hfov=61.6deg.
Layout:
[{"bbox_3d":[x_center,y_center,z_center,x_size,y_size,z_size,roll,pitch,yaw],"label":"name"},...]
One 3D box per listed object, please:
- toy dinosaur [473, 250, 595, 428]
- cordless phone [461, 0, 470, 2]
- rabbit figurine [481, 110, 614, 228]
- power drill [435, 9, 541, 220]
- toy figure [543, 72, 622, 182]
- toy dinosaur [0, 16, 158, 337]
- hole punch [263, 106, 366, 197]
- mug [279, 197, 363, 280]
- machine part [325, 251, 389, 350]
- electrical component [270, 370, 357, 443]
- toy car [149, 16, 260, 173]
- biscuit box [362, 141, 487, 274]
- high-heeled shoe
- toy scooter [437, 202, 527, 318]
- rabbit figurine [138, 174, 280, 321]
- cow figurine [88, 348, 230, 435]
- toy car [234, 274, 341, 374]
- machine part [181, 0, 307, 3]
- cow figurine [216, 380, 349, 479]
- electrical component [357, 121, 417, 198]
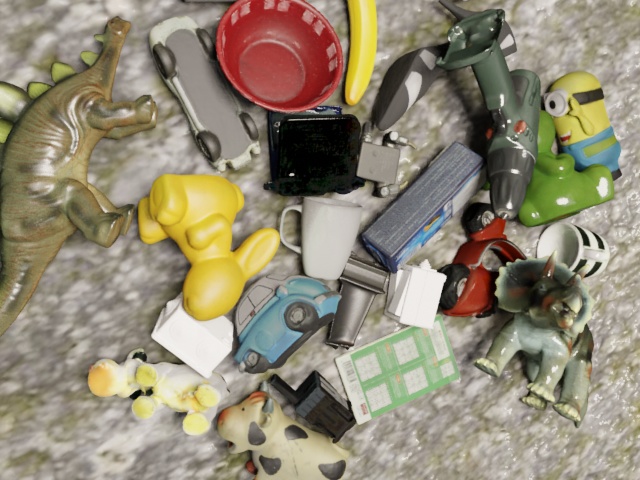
[{"bbox_3d":[0.351,0.152,0.801,0.404,0.131,0.192,39,77,-47],"label":"toy dinosaur"},{"bbox_3d":[0.139,-0.394,0.740,0.146,0.089,0.184,-41,107,-10],"label":"cordless phone"},{"bbox_3d":[0.323,-0.108,0.813,0.159,0.121,0.170,-16,80,-7],"label":"rabbit figurine"},{"bbox_3d":[0.228,-0.170,0.687,0.207,0.086,0.232,45,53,-31],"label":"power drill"},{"bbox_3d":[0.411,-0.170,0.833,0.089,0.082,0.180,-34,97,-23],"label":"toy figure"},{"bbox_3d":[-0.320,-0.057,0.627,0.198,0.105,0.471,16,81,-9],"label":"toy dinosaur"},{"bbox_3d":[-0.013,-0.123,0.723,0.142,0.092,0.115,-5,121,-18],"label":"hole punch"},{"bbox_3d":[-0.002,-0.002,0.731,0.110,0.081,0.107,6,99,-7],"label":"mug"},{"bbox_3d":[0.049,0.092,0.772,0.084,0.039,0.139,24,86,-21],"label":"machine part"},{"bbox_3d":[-0.009,0.216,0.743,0.119,0.075,0.048,44,91,-3],"label":"electrical component"},{"bbox_3d":[-0.146,-0.184,0.688,0.073,0.056,0.201,-31,103,-18],"label":"toy car"},{"bbox_3d":[0.150,-0.046,0.766,0.202,0.059,0.063,-44,59,-9],"label":"biscuit box"},{"bbox_3d":[0.182,-0.228,0.762,0.145,0.086,0.248,32,82,-18],"label":"high-heeled shoe"},{"bbox_3d":[0.255,0.045,0.809,0.135,0.075,0.184,29,81,-17],"label":"toy scooter"},{"bbox_3d":[-0.138,0.015,0.669,0.162,0.122,0.173,2,67,-42],"label":"rabbit figurine"},{"bbox_3d":[-0.202,0.181,0.688,0.167,0.098,0.068,17,95,2],"label":"cow figurine"},{"bbox_3d":[-0.056,0.099,0.714,0.161,0.109,0.103,-44,73,11],"label":"toy car"},{"bbox_3d":[-0.093,-0.341,0.679,0.243,0.079,0.079,-7,96,-16],"label":"machine part"},{"bbox_3d":[-0.050,0.278,0.734,0.195,0.085,0.127,26,93,-14],"label":"cow figurine"},{"bbox_3d":[0.089,-0.111,0.764,0.078,0.045,0.102,16,90,-18],"label":"electrical component"}]
